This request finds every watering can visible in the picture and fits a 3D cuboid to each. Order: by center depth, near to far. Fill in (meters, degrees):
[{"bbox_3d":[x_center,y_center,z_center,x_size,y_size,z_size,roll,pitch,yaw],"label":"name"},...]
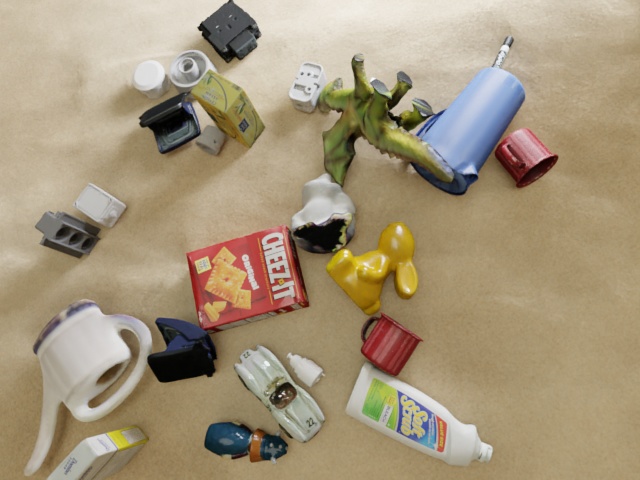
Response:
[{"bbox_3d":[-0.492,0.269,1.018,0.348,0.102,0.227,-43,70,-4],"label":"watering can"}]

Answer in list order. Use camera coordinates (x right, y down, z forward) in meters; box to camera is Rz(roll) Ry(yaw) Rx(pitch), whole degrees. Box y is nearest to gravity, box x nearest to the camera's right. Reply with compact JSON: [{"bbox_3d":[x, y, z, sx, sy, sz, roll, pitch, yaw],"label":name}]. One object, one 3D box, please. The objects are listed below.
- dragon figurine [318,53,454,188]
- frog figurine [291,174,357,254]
[{"bbox_3d":[0.094,-0.204,1.024,0.238,0.122,0.419,-51,47,40],"label":"dragon figurine"},{"bbox_3d":[0.003,-0.052,1.041,0.136,0.120,0.163,-31,34,13],"label":"frog figurine"}]
